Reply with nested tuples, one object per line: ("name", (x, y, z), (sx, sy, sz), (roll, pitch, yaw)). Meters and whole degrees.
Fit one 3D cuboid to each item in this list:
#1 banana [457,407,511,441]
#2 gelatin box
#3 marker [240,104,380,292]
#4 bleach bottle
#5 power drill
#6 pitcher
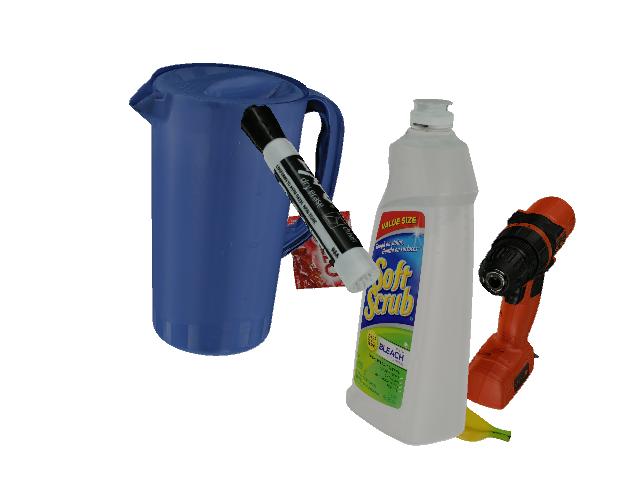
("banana", (0.158, 0.189, 1.276), (0.069, 0.037, 0.198), (10, 21, -18))
("gelatin box", (0.002, 0.012, 1.249), (0.073, 0.089, 0.030), (-4, 28, 8))
("marker", (-0.008, -0.025, 0.551), (0.020, 0.121, 0.020), (-26, -27, -15))
("bleach bottle", (0.071, 0.019, 0.800), (0.067, 0.251, 0.103), (-7, 18, -30))
("power drill", (0.181, 0.064, 1.013), (0.057, 0.188, 0.184), (23, 30, 22))
("pitcher", (-0.077, -0.027, 0.936), (0.149, 0.243, 0.144), (14, 24, 19))
